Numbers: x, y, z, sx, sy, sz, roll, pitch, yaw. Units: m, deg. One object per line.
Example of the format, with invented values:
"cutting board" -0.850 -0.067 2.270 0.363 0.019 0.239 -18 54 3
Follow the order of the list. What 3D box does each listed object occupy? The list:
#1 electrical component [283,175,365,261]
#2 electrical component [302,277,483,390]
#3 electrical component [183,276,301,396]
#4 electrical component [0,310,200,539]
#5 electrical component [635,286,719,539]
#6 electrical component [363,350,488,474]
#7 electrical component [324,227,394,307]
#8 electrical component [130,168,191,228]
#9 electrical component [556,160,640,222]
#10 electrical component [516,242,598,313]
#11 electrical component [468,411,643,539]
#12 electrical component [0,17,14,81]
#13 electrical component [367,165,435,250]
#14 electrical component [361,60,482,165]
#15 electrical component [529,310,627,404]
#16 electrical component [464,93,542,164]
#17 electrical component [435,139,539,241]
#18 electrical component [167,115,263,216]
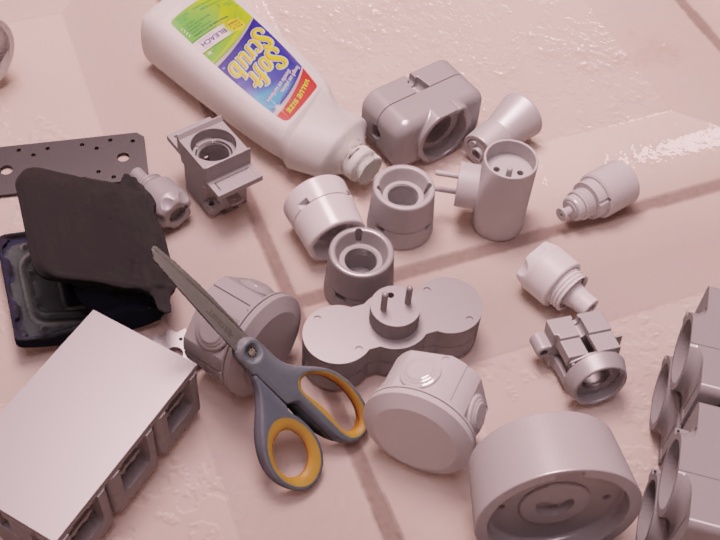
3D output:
"electrical component" -0.027 -0.040 0.859 0.055 0.055 0.047 -18 59 -17
"electrical component" 0.025 0.037 0.789 0.138 0.073 0.052 -14 54 -14
"electrical component" -0.083 0.046 0.772 0.051 0.080 0.080 28 55 24
"electrical component" -0.186 0.114 0.722 0.089 0.061 0.150 25 55 15
"electrical component" 0.234 0.115 0.721 0.060 0.105 0.186 14 52 7
"electrical component" 0.047 0.098 0.740 0.080 0.080 0.051 21 48 13
"electrical component" 0.000 0.000 0.833 0.055 0.047 0.055 2 52 -2
"electrical component" -0.167 -0.062 0.879 0.035 0.035 0.061 -33 59 -26
"electrical component" 0.197 -0.062 0.898 0.078 0.040 0.040 -27 59 -22
"electrical component" 0.157 0.011 0.837 0.043 0.043 0.062 -34 63 -26
"electrical component" 0.122 0.135 0.700 0.108 0.108 0.060 -3 46 -6
"electrical component" -0.349 -0.186 0.921 0.108 0.108 0.060 -37 69 -28
"electrical component" 0.034 -0.052 0.876 0.055 0.047 0.055 2 52 -2
"electrical component" 0.056 -0.134 0.937 0.095 0.053 0.059 -28 59 -23
"electrical component" 0.167 0.065 0.795 0.066 0.048 0.055 -10 46 -12
"electrical component" 0.122 -0.119 0.939 0.044 0.044 0.065 38 63 23
"electrical component" 0.099 -0.067 0.873 0.079 0.077 0.044 9 52 4
"electrical component" -0.119 -0.083 0.879 0.042 0.063 0.081 -27 59 -24
